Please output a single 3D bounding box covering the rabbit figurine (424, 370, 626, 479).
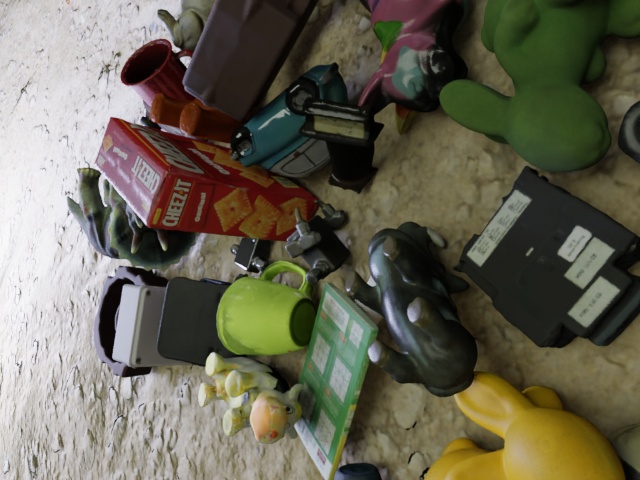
[{"bbox_3d":[0.155,0.179,0.400,0.173,0.122,0.162,112,172,-46],"label":"rabbit figurine"}]

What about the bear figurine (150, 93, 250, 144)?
[{"bbox_3d":[-0.137,-0.238,0.749,0.120,0.132,0.195,29,107,37],"label":"bear figurine"}]

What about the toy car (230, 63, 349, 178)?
[{"bbox_3d":[-0.023,-0.127,0.632,0.162,0.103,0.109,-37,14,18],"label":"toy car"}]

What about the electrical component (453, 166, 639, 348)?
[{"bbox_3d":[0.195,0.022,0.443,0.134,0.058,0.115,48,115,36],"label":"electrical component"}]

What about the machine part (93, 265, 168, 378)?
[{"bbox_3d":[-0.296,0.128,0.860,0.179,0.056,0.179,-8,78,42],"label":"machine part"}]

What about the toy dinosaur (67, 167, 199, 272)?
[{"bbox_3d":[-0.328,-0.032,0.890,0.405,0.131,0.192,-15,75,48],"label":"toy dinosaur"}]

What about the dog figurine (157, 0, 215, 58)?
[{"bbox_3d":[-0.138,-0.368,0.804,0.191,0.121,0.172,-15,105,22],"label":"dog figurine"}]

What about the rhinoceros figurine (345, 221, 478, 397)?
[{"bbox_3d":[0.088,0.046,0.480,0.073,0.112,0.190,-55,24,28],"label":"rhinoceros figurine"}]

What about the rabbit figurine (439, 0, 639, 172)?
[{"bbox_3d":[0.180,-0.136,0.445,0.159,0.121,0.170,-12,71,47],"label":"rabbit figurine"}]

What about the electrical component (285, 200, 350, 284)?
[{"bbox_3d":[0.000,-0.002,0.602,0.045,0.102,0.078,-44,82,30],"label":"electrical component"}]

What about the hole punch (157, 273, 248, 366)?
[{"bbox_3d":[-0.141,0.109,0.722,0.116,0.092,0.142,10,85,13],"label":"hole punch"}]

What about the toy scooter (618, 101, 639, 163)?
[{"bbox_3d":[0.303,-0.127,0.365,0.135,0.075,0.183,23,100,42],"label":"toy scooter"}]

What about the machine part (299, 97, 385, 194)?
[{"bbox_3d":[0.027,-0.098,0.561,0.084,0.138,0.039,6,66,15],"label":"machine part"}]

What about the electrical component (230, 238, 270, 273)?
[{"bbox_3d":[-0.089,0.009,0.719,0.094,0.021,0.063,26,98,52],"label":"electrical component"}]

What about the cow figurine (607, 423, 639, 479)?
[{"bbox_3d":[0.280,0.139,0.330,0.195,0.085,0.127,-23,73,38],"label":"cow figurine"}]

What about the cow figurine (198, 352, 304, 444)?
[{"bbox_3d":[-0.064,0.180,0.605,0.167,0.098,0.068,14,92,56],"label":"cow figurine"}]

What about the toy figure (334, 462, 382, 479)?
[{"bbox_3d":[0.041,0.303,0.525,0.058,0.064,0.154,-3,83,3],"label":"toy figure"}]

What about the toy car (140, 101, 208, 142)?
[{"bbox_3d":[-0.240,-0.201,0.884,0.202,0.053,0.089,41,106,40],"label":"toy car"}]

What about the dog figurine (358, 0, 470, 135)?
[{"bbox_3d":[0.082,-0.228,0.564,0.192,0.108,0.219,26,102,41],"label":"dog figurine"}]

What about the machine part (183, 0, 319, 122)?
[{"bbox_3d":[-0.062,-0.248,0.596,0.201,0.087,0.201,-46,21,44],"label":"machine part"}]
